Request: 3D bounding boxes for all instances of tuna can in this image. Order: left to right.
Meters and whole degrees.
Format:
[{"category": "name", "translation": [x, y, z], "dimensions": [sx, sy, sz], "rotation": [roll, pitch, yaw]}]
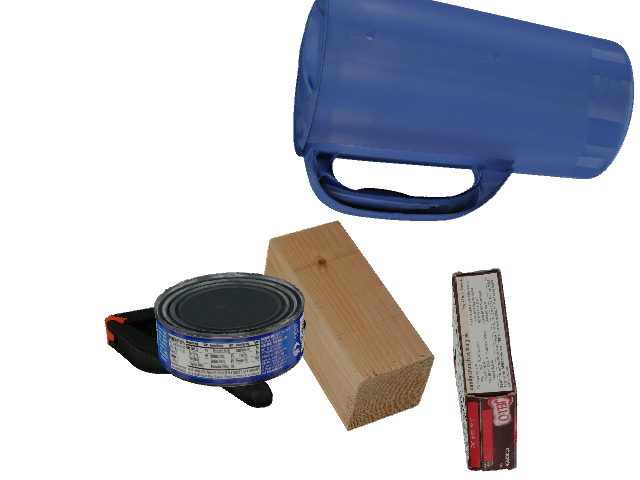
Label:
[{"category": "tuna can", "translation": [-0.051, 0.050, 0.611], "dimensions": [0.086, 0.034, 0.086], "rotation": [-1, 21, 0]}]

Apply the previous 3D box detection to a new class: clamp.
[{"category": "clamp", "translation": [-0.098, 0.085, 0.919], "dimensions": [0.172, 0.039, 0.120], "rotation": [15, 27, 18]}]

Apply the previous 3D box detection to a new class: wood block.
[{"category": "wood block", "translation": [0.025, 0.087, 1.144], "dimensions": [0.090, 0.090, 0.206], "rotation": [-16, 51, -23]}]

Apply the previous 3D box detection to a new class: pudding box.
[{"category": "pudding box", "translation": [0.115, 0.090, 0.749], "dimensions": [0.039, 0.113, 0.090], "rotation": [-5, -45, 4]}]

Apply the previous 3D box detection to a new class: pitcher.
[{"category": "pitcher", "translation": [0.102, -0.103, 0.802], "dimensions": [0.242, 0.149, 0.145], "rotation": [7, 33, -9]}]
